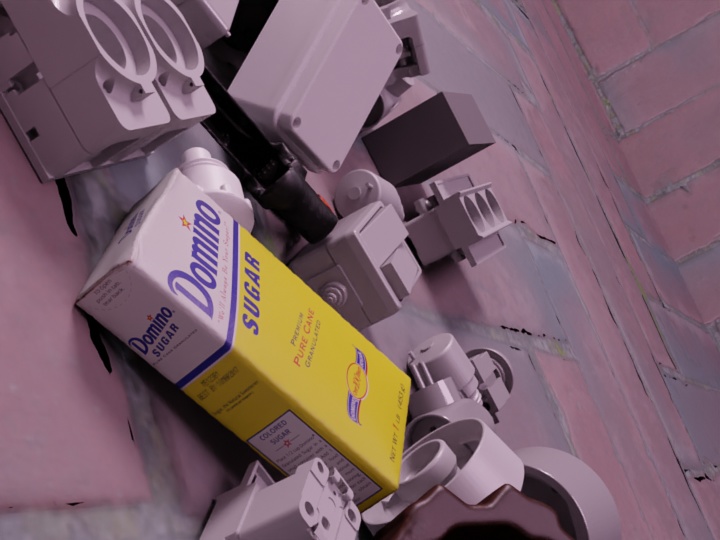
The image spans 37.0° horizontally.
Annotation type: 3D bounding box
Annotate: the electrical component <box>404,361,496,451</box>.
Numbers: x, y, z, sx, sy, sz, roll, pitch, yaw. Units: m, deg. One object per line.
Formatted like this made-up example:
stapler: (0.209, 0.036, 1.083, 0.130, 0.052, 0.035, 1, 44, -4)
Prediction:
electrical component: (0.055, 0.100, 0.747, 0.079, 0.043, 0.077, 65, 21, 10)

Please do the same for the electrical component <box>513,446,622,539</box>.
electrical component: (0.109, 0.173, 0.700, 0.060, 0.108, 0.108, 3, 62, -59)

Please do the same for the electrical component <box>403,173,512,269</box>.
electrical component: (0.087, -0.041, 0.963, 0.078, 0.063, 0.121, 63, 21, 1)

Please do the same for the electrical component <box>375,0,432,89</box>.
electrical component: (0.016, -0.186, 0.858, 0.089, 0.050, 0.055, -124, -163, -64)

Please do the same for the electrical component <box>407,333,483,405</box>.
electrical component: (0.068, 0.083, 0.801, 0.078, 0.040, 0.040, 56, 22, -16)

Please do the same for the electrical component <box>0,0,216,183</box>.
electrical component: (-0.154, -0.146, 0.538, 0.186, 0.060, 0.105, 61, 21, -3)

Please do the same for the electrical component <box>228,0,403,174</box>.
electrical component: (-0.029, -0.130, 0.720, 0.113, 0.057, 0.078, -62, 148, -10)

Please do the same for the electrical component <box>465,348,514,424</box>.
electrical component: (0.093, 0.089, 0.846, 0.066, 0.048, 0.055, 63, 29, 1)

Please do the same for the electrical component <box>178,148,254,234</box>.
electrical component: (-0.086, -0.042, 0.593, 0.048, 0.048, 0.062, 40, 23, -44)

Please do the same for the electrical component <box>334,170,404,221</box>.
electrical component: (0.012, -0.051, 0.834, 0.078, 0.040, 0.040, 22, 44, -60)

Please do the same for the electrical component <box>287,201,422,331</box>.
electrical component: (0.000, 0.000, 0.715, 0.061, 0.061, 0.096, 59, 21, -9)

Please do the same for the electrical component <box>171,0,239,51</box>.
electrical component: (-0.115, -0.171, 0.656, 0.061, 0.062, 0.096, 50, 24, -28)

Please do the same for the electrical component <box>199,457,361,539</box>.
electrical component: (-0.036, 0.120, 0.485, 0.042, 0.064, 0.081, 56, 21, -17)

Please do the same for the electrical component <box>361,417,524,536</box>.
electrical component: (0.051, 0.136, 0.625, 0.064, 0.099, 0.099, 52, 23, -10)

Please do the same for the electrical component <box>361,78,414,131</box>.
electrical component: (0.020, -0.162, 0.933, 0.044, 0.079, 0.077, 49, 24, -10)
